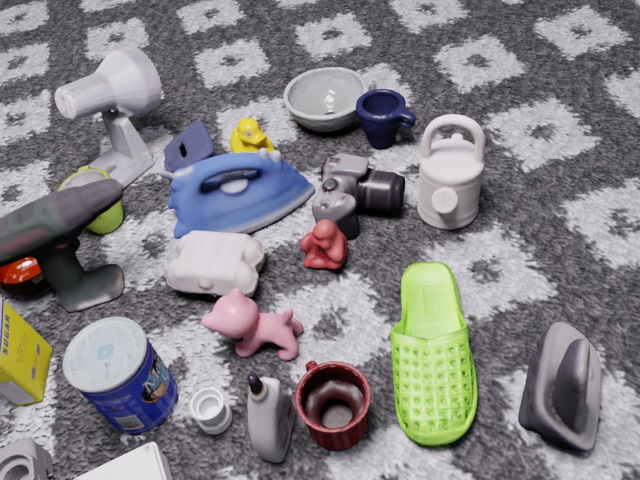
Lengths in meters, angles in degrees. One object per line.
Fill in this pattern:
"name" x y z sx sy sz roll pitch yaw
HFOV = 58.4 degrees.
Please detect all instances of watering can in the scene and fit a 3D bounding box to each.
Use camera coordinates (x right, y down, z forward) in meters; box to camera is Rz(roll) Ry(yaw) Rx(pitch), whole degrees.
"watering can" 0.207 -0.109 0.897 0.101 0.194 0.172 -9 50 0

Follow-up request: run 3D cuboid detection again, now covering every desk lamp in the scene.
"desk lamp" -0.381 -0.222 1.058 0.117 0.214 0.203 25 57 25

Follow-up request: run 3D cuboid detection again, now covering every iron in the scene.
"iron" -0.138 -0.096 0.967 0.258 0.142 0.118 -18 50 -8

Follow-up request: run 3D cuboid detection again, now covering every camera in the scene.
"camera" 0.068 -0.080 0.953 0.136 0.101 0.143 8 52 14

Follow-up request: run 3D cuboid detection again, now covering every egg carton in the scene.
"egg carton" -0.164 0.041 0.903 0.150 0.069 0.107 3 51 10

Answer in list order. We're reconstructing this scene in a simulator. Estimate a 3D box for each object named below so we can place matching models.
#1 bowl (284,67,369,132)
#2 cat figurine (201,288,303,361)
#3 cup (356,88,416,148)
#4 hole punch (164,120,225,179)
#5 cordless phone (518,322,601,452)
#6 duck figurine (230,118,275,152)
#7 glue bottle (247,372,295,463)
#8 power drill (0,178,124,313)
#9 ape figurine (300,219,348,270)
"bowl" 0.015 -0.266 1.133 0.167 0.075 0.167 -4 50 5
"cat figurine" -0.094 0.112 0.802 0.127 0.118 0.067 -1 50 7
"cup" 0.126 -0.214 1.062 0.117 0.095 0.092 26 58 26
"hole punch" -0.240 -0.154 1.062 0.101 0.091 0.108 -22 51 -10
"cordless phone" 0.299 0.150 0.674 0.094 0.185 0.148 11 52 16
"duck figurine" -0.133 -0.194 1.085 0.078 0.086 0.104 -39 56 -23
"glue bottle" -0.064 0.202 0.687 0.037 0.173 0.078 6 51 13
"power drill" -0.378 0.013 0.863 0.230 0.209 0.075 -18 50 -8
"ape figurine" 0.008 0.003 0.897 0.076 0.092 0.077 -31 53 -17
